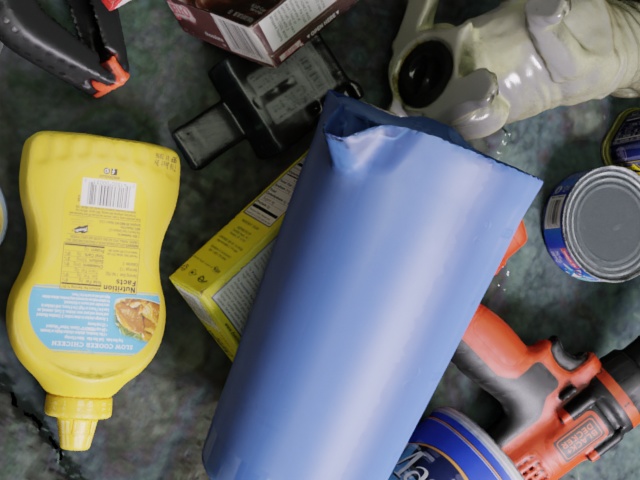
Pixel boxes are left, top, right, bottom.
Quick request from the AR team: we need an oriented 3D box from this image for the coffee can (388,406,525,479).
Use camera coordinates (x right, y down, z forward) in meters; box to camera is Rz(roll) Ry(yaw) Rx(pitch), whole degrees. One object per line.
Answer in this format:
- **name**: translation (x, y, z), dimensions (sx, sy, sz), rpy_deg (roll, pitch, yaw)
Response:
- **coffee can**: translation (0.058, 0.191, 0.699), dimensions (0.140, 0.103, 0.103), rpy_deg (-36, 99, -16)

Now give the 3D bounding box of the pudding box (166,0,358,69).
- **pudding box**: translation (-0.035, -0.160, 0.678), dimensions (0.090, 0.114, 0.039), rpy_deg (-43, 134, -15)

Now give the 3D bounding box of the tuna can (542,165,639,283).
- **tuna can**: translation (0.209, -0.011, 0.793), dimensions (0.086, 0.034, 0.086), rpy_deg (1, 88, -19)

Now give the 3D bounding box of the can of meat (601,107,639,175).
- **can of meat**: translation (0.276, -0.059, 0.791), dimensions (0.102, 0.084, 0.057), rpy_deg (36, 78, -14)

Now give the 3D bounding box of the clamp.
- **clamp**: translation (-0.192, -0.176, 0.641), dimensions (0.164, 0.036, 0.210), rpy_deg (-41, 107, -45)

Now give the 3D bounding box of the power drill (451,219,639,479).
- **power drill**: translation (0.156, 0.066, 0.745), dimensions (0.184, 0.057, 0.187), rpy_deg (-38, 97, -2)

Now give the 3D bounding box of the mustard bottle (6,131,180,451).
- **mustard bottle**: translation (-0.143, 0.033, 0.661), dimensions (0.096, 0.058, 0.191), rpy_deg (6, 86, -26)

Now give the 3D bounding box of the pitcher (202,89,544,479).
- **pitcher**: translation (0.029, 0.045, 0.632), dimensions (0.149, 0.145, 0.243), rpy_deg (22, 99, -7)

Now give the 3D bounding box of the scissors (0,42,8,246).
- **scissors**: translation (-0.206, -0.069, 0.667), dimensions (0.096, 0.016, 0.201), rpy_deg (37, 77, -15)

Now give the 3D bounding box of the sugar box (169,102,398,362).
- **sugar box**: translation (-0.005, 0.001, 0.700), dimensions (0.176, 0.048, 0.093), rpy_deg (-45, 130, -17)

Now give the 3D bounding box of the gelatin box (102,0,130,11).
- **gelatin box**: translation (-0.123, -0.192, 0.669), dimensions (0.073, 0.030, 0.089), rpy_deg (54, 37, -9)
